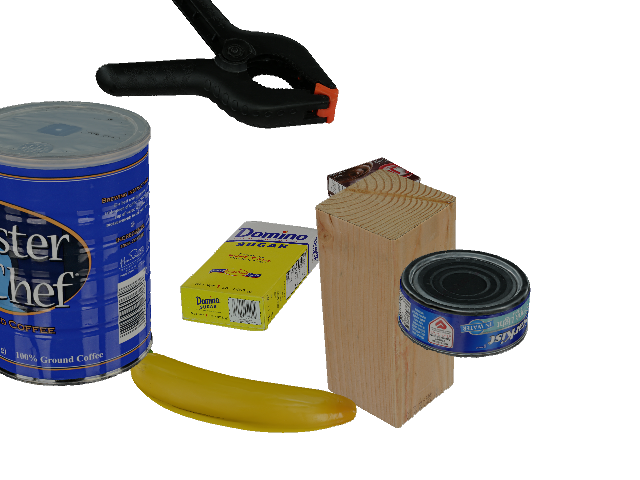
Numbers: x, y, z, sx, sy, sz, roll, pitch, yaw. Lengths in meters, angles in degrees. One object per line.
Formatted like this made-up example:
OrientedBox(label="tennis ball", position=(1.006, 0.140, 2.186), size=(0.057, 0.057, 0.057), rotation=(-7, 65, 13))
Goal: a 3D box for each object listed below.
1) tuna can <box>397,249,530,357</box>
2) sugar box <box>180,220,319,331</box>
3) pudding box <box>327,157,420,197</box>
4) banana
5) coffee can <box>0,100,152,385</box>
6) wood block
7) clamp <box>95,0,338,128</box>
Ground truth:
OrientedBox(label="tuna can", position=(0.094, 0.039, 0.699), size=(0.086, 0.034, 0.086), rotation=(0, 28, 0))
OrientedBox(label="sugar box", position=(-0.070, 0.033, 1.136), size=(0.093, 0.048, 0.176), rotation=(7, 28, 17))
OrientedBox(label="pudding box", position=(0.080, -0.081, 1.603), size=(0.113, 0.039, 0.090), rotation=(-22, 35, -30))
OrientedBox(label="banana", position=(-0.073, 0.113, 0.808), size=(0.198, 0.037, 0.069), rotation=(13, 26, 25))
OrientedBox(label="coffee can", position=(-0.151, -0.001, 0.630), size=(0.103, 0.140, 0.103), rotation=(3, 24, -1))
OrientedBox(label="wood block", position=(0.062, 0.053, 0.970), size=(0.091, 0.206, 0.090), rotation=(25, 42, 37))
OrientedBox(label="clamp", position=(-0.065, -0.136, 0.782), size=(0.171, 0.120, 0.039), rotation=(16, -25, 1))
